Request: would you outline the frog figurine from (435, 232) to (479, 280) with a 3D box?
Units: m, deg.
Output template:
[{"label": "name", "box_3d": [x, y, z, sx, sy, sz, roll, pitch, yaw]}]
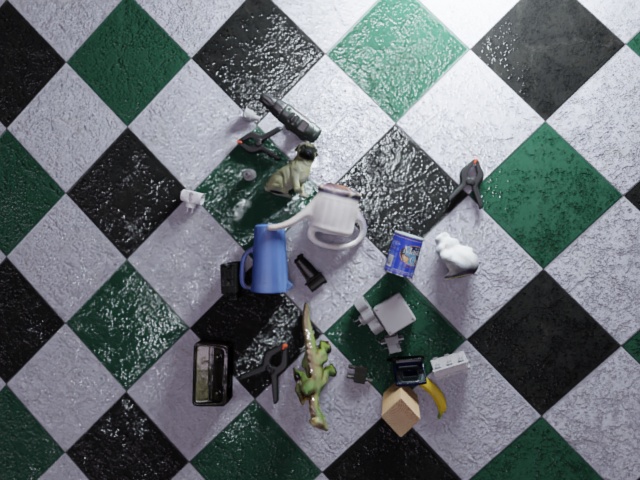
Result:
[{"label": "frog figurine", "box_3d": [0.459, 0.046, 1.729, 0.138, 0.121, 0.161, -8, 80, -25]}]

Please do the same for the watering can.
[{"label": "watering can", "box_3d": [0.005, -0.089, 1.770, 0.347, 0.104, 0.224, 12, 93, -13]}]

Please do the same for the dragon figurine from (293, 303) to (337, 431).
[{"label": "dragon figurine", "box_3d": [-0.035, 0.436, 1.738, 0.122, 0.244, 0.410, -15, 91, 13]}]
